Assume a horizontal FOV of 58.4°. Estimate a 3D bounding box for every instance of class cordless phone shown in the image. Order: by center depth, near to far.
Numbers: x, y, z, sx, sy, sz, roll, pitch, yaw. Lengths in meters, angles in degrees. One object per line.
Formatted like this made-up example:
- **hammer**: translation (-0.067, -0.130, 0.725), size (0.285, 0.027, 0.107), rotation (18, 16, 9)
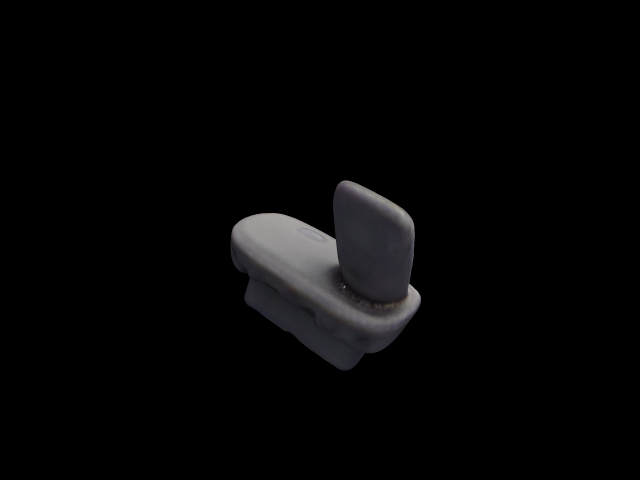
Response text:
- **cordless phone**: translation (0.004, 0.001, 0.400), size (0.147, 0.185, 0.094), rotation (28, 62, 16)
